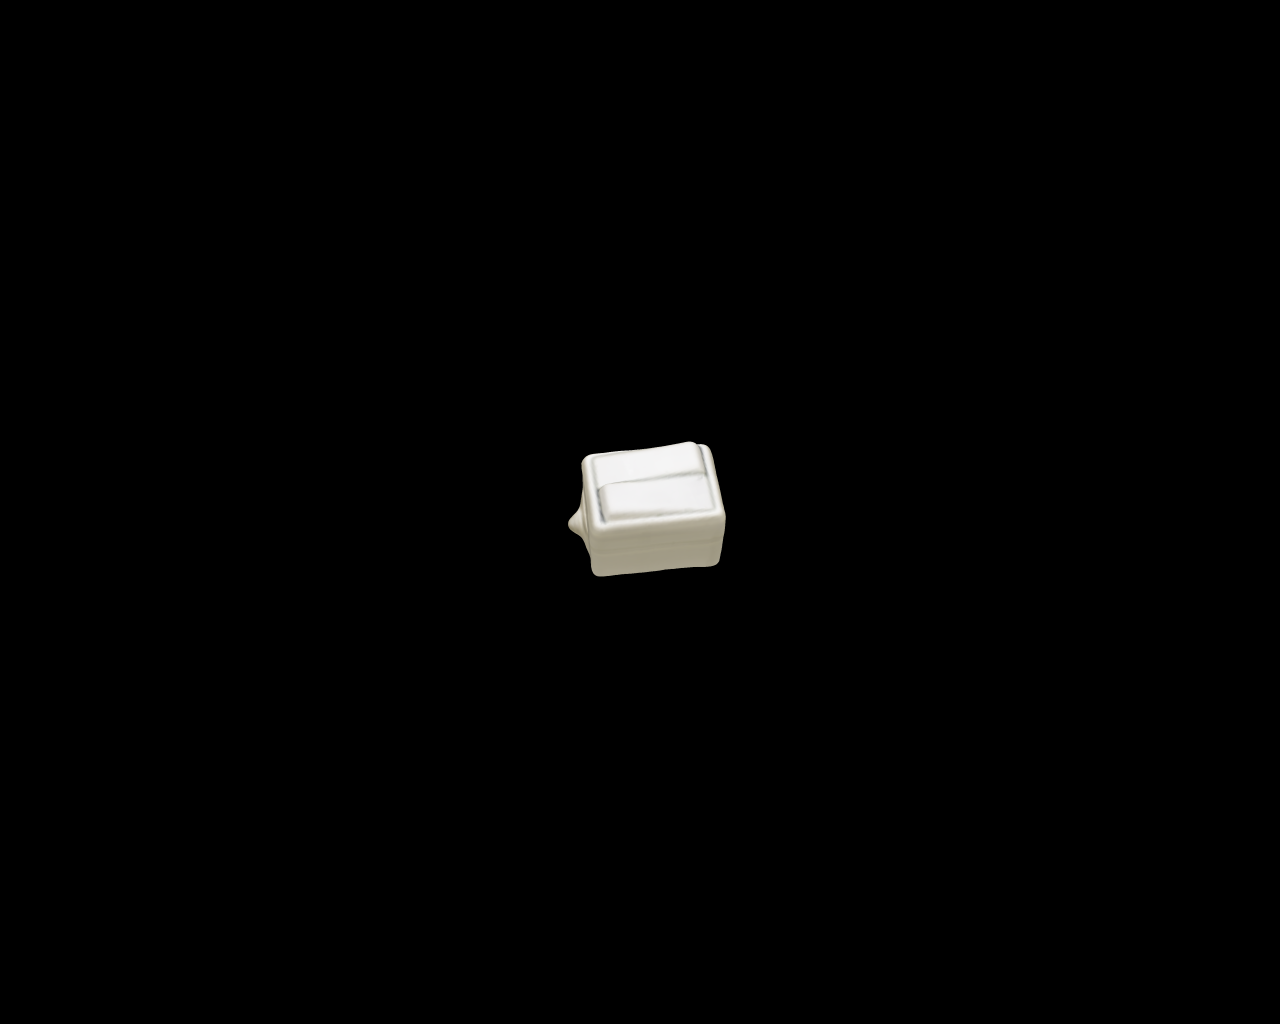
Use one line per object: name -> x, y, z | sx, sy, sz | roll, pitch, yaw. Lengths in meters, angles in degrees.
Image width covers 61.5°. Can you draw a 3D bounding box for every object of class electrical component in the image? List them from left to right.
electrical component -> 0.001, -0.003, 0.650 | 0.096, 0.062, 0.061 | -5, -37, -4
